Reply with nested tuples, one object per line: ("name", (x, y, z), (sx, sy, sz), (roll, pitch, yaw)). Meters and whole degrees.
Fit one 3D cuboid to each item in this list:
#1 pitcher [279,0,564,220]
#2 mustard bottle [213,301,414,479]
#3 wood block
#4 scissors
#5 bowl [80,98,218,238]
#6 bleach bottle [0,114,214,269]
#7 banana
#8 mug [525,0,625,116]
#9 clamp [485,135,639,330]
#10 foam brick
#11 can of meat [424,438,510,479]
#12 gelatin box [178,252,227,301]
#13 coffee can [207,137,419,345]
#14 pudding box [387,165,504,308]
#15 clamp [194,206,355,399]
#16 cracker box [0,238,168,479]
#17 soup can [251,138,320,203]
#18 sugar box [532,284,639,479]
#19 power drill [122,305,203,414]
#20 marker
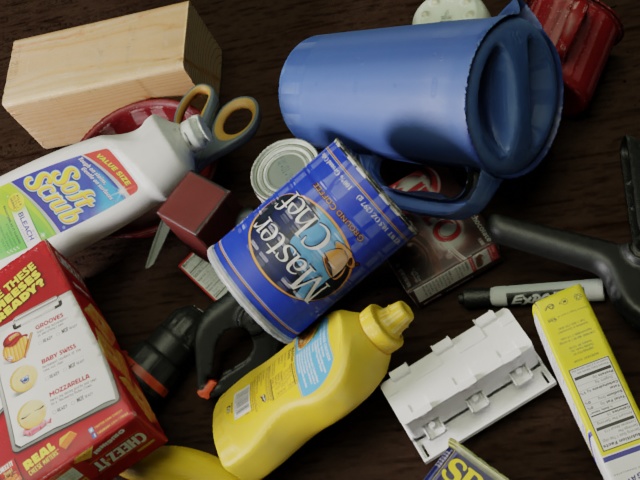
("pitcher", (0.076, -0.118, 0.936), (0.243, 0.145, 0.149), (9, 40, 46))
("mustard bottle", (-0.002, 0.111, 0.863), (0.192, 0.058, 0.096), (-40, 26, 19))
("wood block", (-0.217, -0.171, 1.127), (0.206, 0.090, 0.090), (-8, 60, 16))
("scissors", (-0.107, -0.064, 1.003), (0.096, 0.016, 0.201), (-4, 60, 14))
("bowl", (-0.169, -0.061, 1.063), (0.162, 0.055, 0.162), (-7, 60, 13))
("bleach bottle", (-0.216, -0.051, 0.988), (0.251, 0.068, 0.102), (-28, 80, 10))
("banana", (-0.091, 0.216, 0.889), (0.198, 0.037, 0.069), (31, 76, 32))
("mug", (0.215, -0.168, 0.946), (0.093, 0.117, 0.081), (23, 76, 5))
("clamp", (0.262, 0.006, 0.864), (0.164, 0.036, 0.210), (-37, 60, -20))
("foam brick", (-0.098, -0.016, 0.962), (0.051, 0.078, 0.053), (28, 74, 32))
("can of meat", (0.114, 0.213, 0.800), (0.102, 0.057, 0.084), (34, 80, 32))
("gelatin box", (-0.077, 0.028, 0.996), (0.073, 0.030, 0.089), (-46, 56, -7))
("coffee can", (-0.006, 0.001, 0.864), (0.140, 0.102, 0.103), (-41, 55, 5))
("pudding box", (0.096, -0.007, 0.942), (0.090, 0.039, 0.113), (-31, 55, 2))
("clamp", (-0.048, 0.069, 0.940), (0.120, 0.039, 0.171), (24, 92, 3))
("cracker box", (-0.248, 0.128, 0.909), (0.164, 0.072, 0.214), (-35, 53, -3))
("soup can", (-0.014, -0.038, 0.965), (0.069, 0.102, 0.068), (-9, 59, 16))
("sugar box", (0.212, 0.129, 0.787), (0.048, 0.093, 0.176), (-24, 57, 6))
("power drill", (-0.214, 0.102, 0.991), (0.188, 0.057, 0.184), (32, 74, 33))
("marker", (0.176, 0.045, 0.893), (0.121, 0.020, 0.020), (-5, 60, 19))
